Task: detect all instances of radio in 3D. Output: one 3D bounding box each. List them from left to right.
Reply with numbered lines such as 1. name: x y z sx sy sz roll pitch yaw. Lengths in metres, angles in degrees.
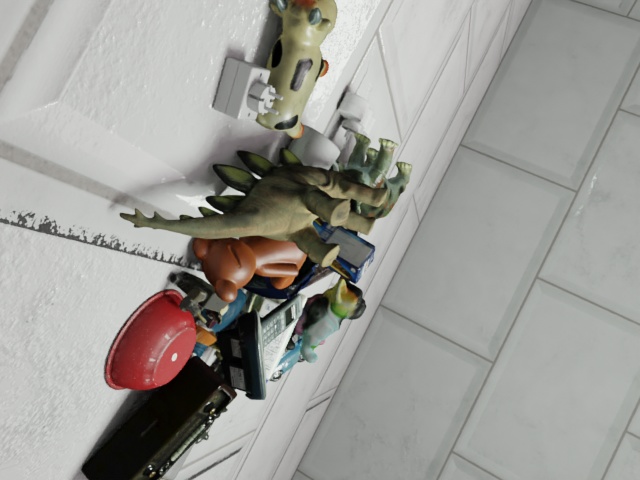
1. radio: -0.240 0.295 0.841 0.229 0.073 0.131 -44 160 -12

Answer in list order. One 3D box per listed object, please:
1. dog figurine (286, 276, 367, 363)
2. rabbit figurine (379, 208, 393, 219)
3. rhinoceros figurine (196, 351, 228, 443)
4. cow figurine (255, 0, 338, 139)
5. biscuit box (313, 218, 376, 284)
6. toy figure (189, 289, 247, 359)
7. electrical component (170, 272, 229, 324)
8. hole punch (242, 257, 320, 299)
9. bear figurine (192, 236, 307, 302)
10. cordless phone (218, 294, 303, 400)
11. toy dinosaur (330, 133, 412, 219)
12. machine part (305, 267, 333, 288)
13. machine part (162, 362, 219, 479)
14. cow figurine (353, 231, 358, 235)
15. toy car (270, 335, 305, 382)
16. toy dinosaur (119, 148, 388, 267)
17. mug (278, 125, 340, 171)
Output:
1. dog figurine: -0.007 0.144 1.184 0.219 0.192 0.108 -63 172 24
2. rabbit figurine: 0.085 -0.093 1.282 0.170 0.121 0.159 -41 153 -21
3. rhinoceros figurine: -0.209 0.303 1.057 0.190 0.073 0.112 -59 174 -24
4. cow figurine: -0.036 -0.240 0.719 0.194 0.086 0.127 -65 170 9
5. biscuit box: -0.002 -0.003 0.970 0.059 0.203 0.062 -51 162 -26
6. toy figure: -0.184 0.141 0.891 0.154 0.058 0.064 -52 151 -21
7. electrical component: -0.175 0.088 0.792 0.045 0.078 0.102 -58 164 -4
8. hole punch: -0.075 0.059 1.016 0.142 0.116 0.092 -41 160 -53
9. bear figurine: -0.113 0.035 0.849 0.196 0.120 0.132 -28 169 -40
10. cordless phone: -0.090 0.184 0.977 0.184 0.089 0.146 -31 124 -51
11. toy dinosaur: 0.101 -0.103 1.120 0.404 0.131 0.192 22 93 -62
12. machine part: 0.004 0.053 1.215 0.179 0.056 0.179 -30 174 -4
13. machine part: -0.245 0.326 0.949 0.243 0.079 0.079 -61 164 -12
14. cow figurine: 0.065 -0.021 1.356 0.167 0.098 0.068 -55 156 -27
15. toy car: -0.104 0.253 1.269 0.161 0.109 0.102 -31 123 -43
16. toy dinosaur: -0.048 -0.050 0.753 0.471 0.199 0.105 -21 134 -59
17. mug: -0.022 -0.125 0.927 0.107 0.081 0.109 -53 134 -4
